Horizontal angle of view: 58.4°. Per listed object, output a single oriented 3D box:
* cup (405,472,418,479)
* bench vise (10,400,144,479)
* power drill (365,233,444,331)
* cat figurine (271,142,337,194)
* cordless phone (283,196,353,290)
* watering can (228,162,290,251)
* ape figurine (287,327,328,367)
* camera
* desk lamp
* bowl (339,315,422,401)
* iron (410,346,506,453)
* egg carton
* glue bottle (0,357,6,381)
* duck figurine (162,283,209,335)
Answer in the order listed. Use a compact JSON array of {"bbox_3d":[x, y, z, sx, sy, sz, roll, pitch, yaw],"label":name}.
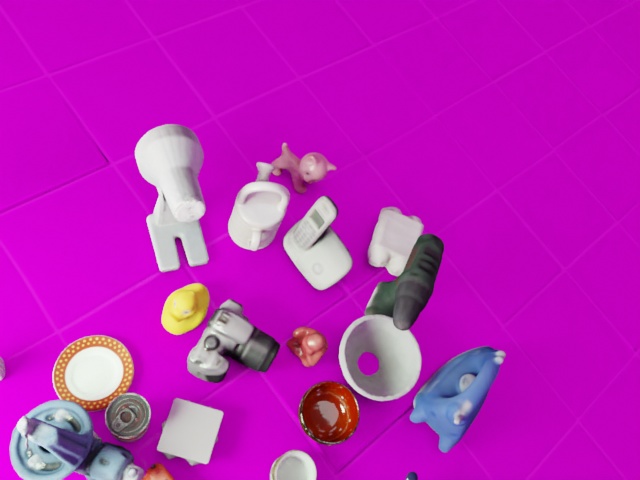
[{"bbox_3d":[0.138,0.469,1.006,0.092,0.095,0.118,22,62,-7],"label":"cup"},{"bbox_3d":[-0.361,0.300,0.853,0.208,0.219,0.121,9,64,-13],"label":"bench vise"},{"bbox_3d":[0.164,0.103,1.117,0.075,0.208,0.230,30,61,-2],"label":"power drill"},{"bbox_3d":[-0.034,-0.163,1.227,0.128,0.117,0.067,35,61,1],"label":"cat figurine"},{"bbox_3d":[0.010,0.004,1.127,0.094,0.185,0.147,-35,80,-27],"label":"cordless phone"},{"bbox_3d":[-0.118,-0.069,1.114,0.101,0.194,0.173,-11,70,-22],"label":"watering can"},{"bbox_3d":[-0.016,0.198,1.083,0.076,0.092,0.078,2,66,-17],"label":"ape figurine"},{"bbox_3d":[-0.149,0.195,1.037,0.137,0.100,0.143,30,61,-3],"label":"camera"},{"bbox_3d":[-0.262,-0.077,1.061,0.118,0.213,0.203,-13,71,-22],"label":"desk lamp"},{"bbox_3d":[0.108,0.234,1.116,0.168,0.074,0.167,7,64,-15],"label":"bowl"},{"bbox_3d":[0.296,0.281,1.116,0.118,0.141,0.259,44,61,5],"label":"iron"},{"bbox_3d":[0.163,0.003,1.242,0.107,0.069,0.150,23,62,-6],"label":"egg carton"},{"bbox_3d":[-0.538,0.190,0.874,0.078,0.173,0.037,-13,71,-22],"label":"glue bottle"},{"bbox_3d":[-0.244,0.117,1.051,0.077,0.086,0.105,37,61,1],"label":"duck figurine"}]
